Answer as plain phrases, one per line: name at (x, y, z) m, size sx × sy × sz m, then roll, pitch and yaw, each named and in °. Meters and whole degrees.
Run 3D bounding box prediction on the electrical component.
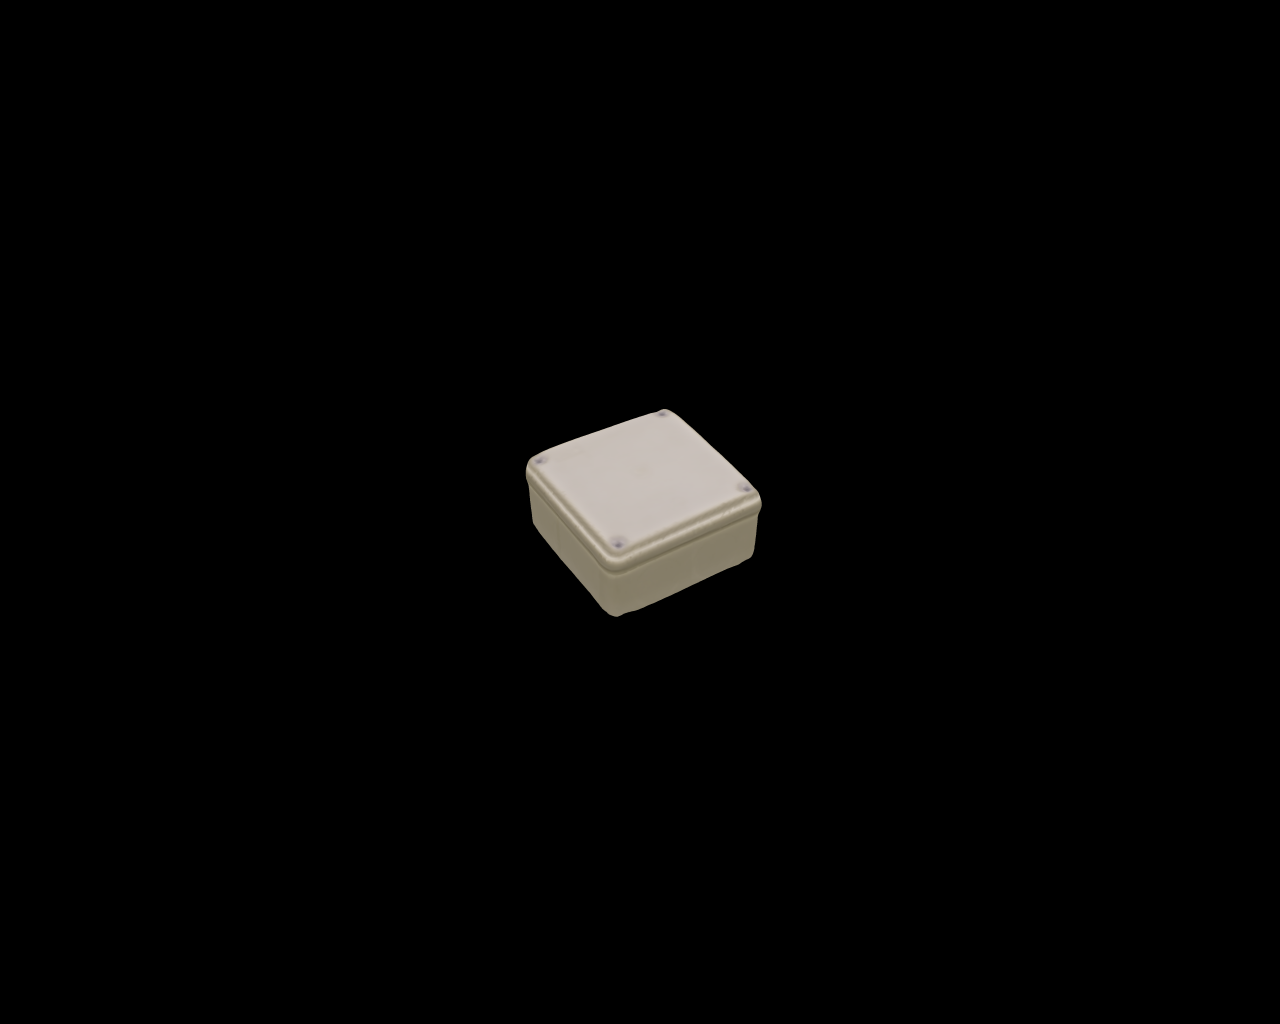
electrical component at (0.001, -0.003, 0.650) m, size 0.109 × 0.056 × 0.109 m, roll -22°, pitch 45°, yaw -23°
